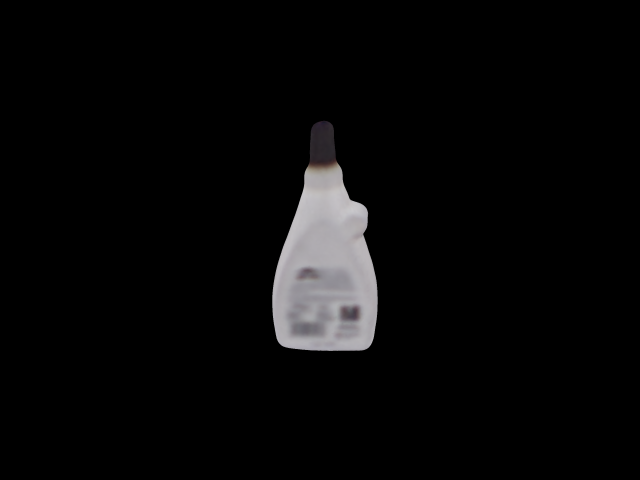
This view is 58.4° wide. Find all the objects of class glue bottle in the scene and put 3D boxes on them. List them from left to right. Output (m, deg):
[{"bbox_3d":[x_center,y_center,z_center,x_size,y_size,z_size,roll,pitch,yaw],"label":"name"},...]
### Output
[{"bbox_3d":[0.004,0.001,0.400,0.078,0.173,0.037,2,31,3],"label":"glue bottle"}]
